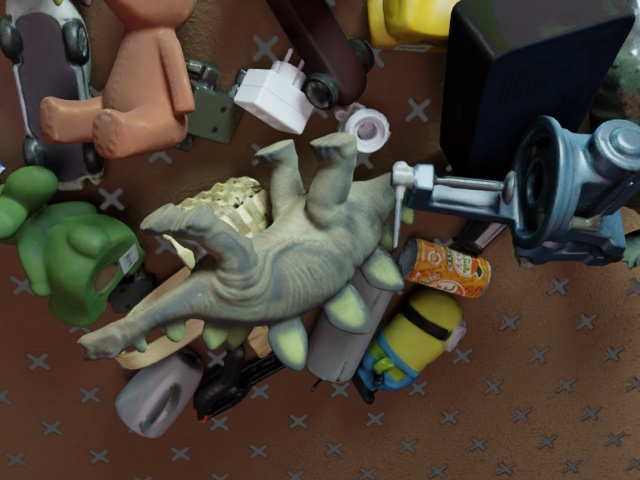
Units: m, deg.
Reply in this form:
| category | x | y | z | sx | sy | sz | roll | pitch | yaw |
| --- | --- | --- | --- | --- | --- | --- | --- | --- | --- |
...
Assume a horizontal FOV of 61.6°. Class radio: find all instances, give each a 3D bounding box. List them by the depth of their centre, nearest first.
| category | x | y | z | sx | sy | sz | roll | pitch | yaw |
| --- | --- | --- | --- | --- | --- | --- | --- | --- | --- |
| radio | 0.195 | -0.145 | 0.524 | 0.131 | 0.073 | 0.229 | -20 | 157 | 1 |

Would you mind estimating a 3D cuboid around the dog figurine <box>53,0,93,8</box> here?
| category | x | y | z | sx | sy | sz | roll | pitch | yaw |
| --- | --- | --- | --- | --- | --- | --- | --- | --- | --- |
| dog figurine | -0.192 | -0.309 | 0.448 | 0.192 | 0.108 | 0.219 | 4 | 114 | -6 |

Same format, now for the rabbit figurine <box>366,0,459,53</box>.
| category | x | y | z | sx | sy | sz | roll | pitch | yaw |
| --- | --- | --- | --- | --- | --- | --- | --- | --- | --- |
| rabbit figurine | 0.127 | -0.270 | 0.505 | 0.162 | 0.122 | 0.173 | -1 | 97 | 2 |

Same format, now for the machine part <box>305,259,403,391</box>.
| category | x | y | z | sx | sy | sz | roll | pitch | yaw |
| --- | --- | --- | --- | --- | --- | --- | --- | --- | --- |
| machine part | 0.039 | 0.096 | 0.689 | 0.079 | 0.079 | 0.243 | 15 | 113 | -13 |

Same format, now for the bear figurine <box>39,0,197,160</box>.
| category | x | y | z | sx | sy | sz | roll | pitch | yaw |
| --- | --- | --- | --- | --- | --- | --- | --- | --- | --- |
| bear figurine | -0.170 | -0.180 | 0.488 | 0.120 | 0.132 | 0.195 | 19 | 113 | 27 |

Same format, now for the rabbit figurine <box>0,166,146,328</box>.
| category | x | y | z | sx | sy | sz | roll | pitch | yaw |
| --- | --- | --- | --- | --- | --- | --- | --- | --- | --- |
| rabbit figurine | -0.298 | -0.003 | 0.569 | 0.170 | 0.159 | 0.121 | 27 | 68 | 6 |

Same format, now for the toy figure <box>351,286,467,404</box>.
| category | x | y | z | sx | sy | sz | roll | pitch | yaw |
| --- | --- | --- | --- | --- | --- | --- | --- | --- | --- |
| toy figure | 0.114 | 0.140 | 0.717 | 0.180 | 0.082 | 0.089 | -42 | 115 | 16 |

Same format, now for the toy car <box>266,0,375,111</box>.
| category | x | y | z | sx | sy | sz | roll | pitch | yaw |
| --- | --- | --- | --- | --- | --- | --- | --- | --- | --- |
| toy car | -0.020 | -0.221 | 0.528 | 0.202 | 0.053 | 0.089 | 52 | 58 | -23 |

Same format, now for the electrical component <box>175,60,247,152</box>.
| category | x | y | z | sx | sy | sz | roll | pitch | yaw |
| --- | --- | --- | --- | --- | --- | --- | --- | --- | --- |
| electrical component | -0.126 | -0.144 | 0.577 | 0.078 | 0.045 | 0.102 | 2 | 122 | -39 |

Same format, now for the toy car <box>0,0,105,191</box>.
| category | x | y | z | sx | sy | sz | roll | pitch | yaw |
| --- | --- | --- | --- | --- | --- | --- | --- | --- | --- |
| toy car | -0.270 | -0.146 | 0.552 | 0.073 | 0.056 | 0.201 | -3 | 118 | -11 |

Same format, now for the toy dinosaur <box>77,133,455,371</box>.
| category | x | y | z | sx | sy | sz | roll | pitch | yaw |
| --- | --- | --- | --- | --- | --- | --- | --- | --- | --- |
| toy dinosaur | -0.001 | -0.002 | 0.532 | 0.471 | 0.105 | 0.198 | -31 | 117 | -26 |

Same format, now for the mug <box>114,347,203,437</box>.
| category | x | y | z | sx | sy | sz | roll | pitch | yaw |
| --- | --- | --- | --- | --- | --- | --- | --- | --- | --- |
| mug | -0.204 | 0.195 | 0.699 | 0.080 | 0.110 | 0.107 | 39 | 92 | -18 |

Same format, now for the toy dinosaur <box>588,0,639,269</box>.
| category | x | y | z | sx | sy | sz | roll | pitch | yaw |
| --- | --- | --- | --- | --- | --- | --- | --- | --- | --- |
| toy dinosaur | 0.328 | -0.127 | 0.551 | 0.131 | 0.192 | 0.404 | -26 | 117 | 4 |

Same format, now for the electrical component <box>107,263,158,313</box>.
| category | x | y | z | sx | sy | sz | roll | pitch | yaw |
| --- | --- | --- | --- | --- | --- | --- | --- | --- | --- |
| electrical component | -0.236 | 0.068 | 0.675 | 0.063 | 0.021 | 0.093 | -9 | 117 | -1 |

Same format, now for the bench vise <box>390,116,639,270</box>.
| category | x | y | z | sx | sy | sz | roll | pitch | yaw |
| --- | --- | --- | --- | --- | --- | --- | --- | --- | --- |
| bench vise | 0.185 | -0.039 | 0.522 | 0.241 | 0.223 | 0.129 | 5 | 75 | 0 |

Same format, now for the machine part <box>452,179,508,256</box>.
| category | x | y | z | sx | sy | sz | roll | pitch | yaw |
| --- | --- | --- | --- | --- | --- | --- | --- | --- | --- |
| machine part | 0.224 | -0.039 | 0.667 | 0.084 | 0.039 | 0.139 | 33 | 107 | -25 |
